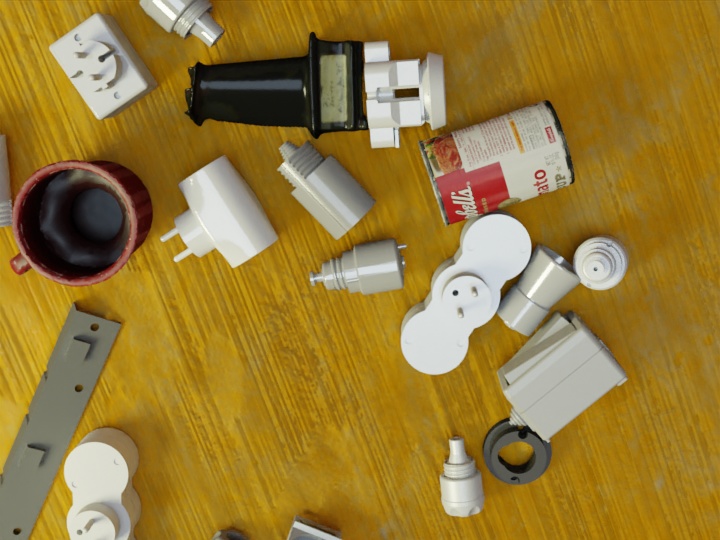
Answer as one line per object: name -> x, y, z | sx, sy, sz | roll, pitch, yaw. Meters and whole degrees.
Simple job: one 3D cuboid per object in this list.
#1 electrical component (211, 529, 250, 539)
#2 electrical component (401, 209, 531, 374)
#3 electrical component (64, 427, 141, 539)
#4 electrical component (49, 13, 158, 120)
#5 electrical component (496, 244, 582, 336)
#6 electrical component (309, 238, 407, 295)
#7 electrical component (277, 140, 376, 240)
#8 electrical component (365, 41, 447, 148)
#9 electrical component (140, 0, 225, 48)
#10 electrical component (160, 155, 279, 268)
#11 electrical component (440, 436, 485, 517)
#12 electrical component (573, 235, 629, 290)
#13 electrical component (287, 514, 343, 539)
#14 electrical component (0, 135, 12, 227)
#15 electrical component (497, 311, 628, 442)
electrical component -> -0.114, 0.248, 0.891 | 0.035, 0.035, 0.061 | 20, 102, -1
electrical component -> 0.081, 0.019, 0.822 | 0.052, 0.073, 0.138 | 32, 100, -4
electrical component -> -0.211, 0.204, 0.867 | 0.052, 0.073, 0.138 | 1, 100, 2
electrical component -> -0.195, -0.151, 0.800 | 0.047, 0.076, 0.065 | -33, 97, 7
electrical component -> 0.136, 0.018, 0.837 | 0.044, 0.044, 0.065 | 35, 105, -4
electrical component -> 0.000, 0.000, 0.838 | 0.078, 0.040, 0.040 | -10, 100, 4
electrical component -> -0.031, -0.067, 0.826 | 0.043, 0.043, 0.081 | -43, 96, 9
electrical component -> 0.035, -0.132, 0.805 | 0.057, 0.058, 0.078 | -3, 100, 6
electrical component -> -0.130, -0.194, 0.807 | 0.062, 0.043, 0.043 | 42, 99, -6
electrical component -> -0.117, -0.036, 0.834 | 0.079, 0.044, 0.077 | -32, 97, 7
electrical component -> 0.081, 0.165, 0.869 | 0.035, 0.035, 0.061 | -7, 97, 3
electrical component -> 0.182, -0.005, 0.815 | 0.040, 0.078, 0.040 | 2, 97, 17
electrical component -> -0.047, 0.245, 0.869 | 0.042, 0.081, 0.063 | 22, 129, 0
electrical component -> -0.295, -0.063, 0.837 | 0.043, 0.043, 0.081 | -2, 100, 3
electrical component -> 0.148, 0.083, 0.837 | 0.096, 0.061, 0.061 | -41, 96, 8
